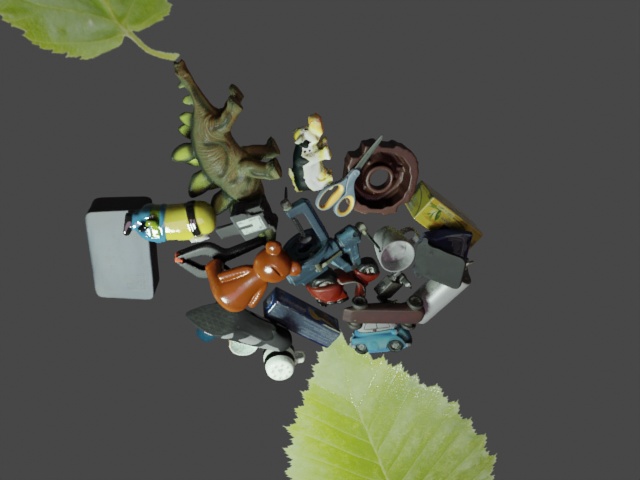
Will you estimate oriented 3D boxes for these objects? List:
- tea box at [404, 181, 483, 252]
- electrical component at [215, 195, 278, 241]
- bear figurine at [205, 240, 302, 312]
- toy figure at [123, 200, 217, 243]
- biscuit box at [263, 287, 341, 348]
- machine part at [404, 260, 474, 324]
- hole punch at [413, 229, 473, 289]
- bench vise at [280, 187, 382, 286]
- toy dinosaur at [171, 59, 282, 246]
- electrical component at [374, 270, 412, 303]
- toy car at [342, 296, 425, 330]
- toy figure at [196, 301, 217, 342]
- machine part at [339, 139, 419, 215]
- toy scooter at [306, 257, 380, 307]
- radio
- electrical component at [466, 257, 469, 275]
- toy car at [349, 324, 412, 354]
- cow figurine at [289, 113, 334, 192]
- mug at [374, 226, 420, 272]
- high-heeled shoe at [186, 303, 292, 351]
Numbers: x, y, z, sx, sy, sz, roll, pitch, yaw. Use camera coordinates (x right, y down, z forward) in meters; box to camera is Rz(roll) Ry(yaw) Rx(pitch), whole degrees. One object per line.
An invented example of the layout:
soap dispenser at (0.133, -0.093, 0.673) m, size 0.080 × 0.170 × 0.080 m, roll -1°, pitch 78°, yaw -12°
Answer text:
tea box at (0.282, -0.051, 1.233) m, size 0.169 × 0.098 × 0.068 m, roll 32°, pitch 110°, yaw -22°
electrical component at (-0.153, -0.039, 1.111) m, size 0.119 × 0.048 × 0.074 m, roll -18°, pitch 128°, yaw 18°
bear figurine at (-0.146, 0.065, 1.180) m, size 0.196 × 0.132 × 0.120 m, roll -41°, pitch 123°, yaw 11°
toy figure at (-0.301, -0.038, 1.088) m, size 0.180 × 0.082 × 0.089 m, roll 4°, pitch 137°, yaw -7°
biscuit box at (-0.046, 0.195, 1.349) m, size 0.202 × 0.059 × 0.063 m, roll 31°, pitch 113°, yaw -23°
machine part at (0.290, 0.131, 1.334) m, size 0.079 × 0.079 × 0.243 m, roll 27°, pitch 125°, yaw -21°
hole punch at (0.274, 0.031, 1.190) m, size 0.116 × 0.092 × 0.142 m, roll 20°, pitch 145°, yaw 18°
bench vise at (-0.005, -0.009, 1.206) m, size 0.224 × 0.129 × 0.240 m, roll -28°, pitch 124°, yaw 5°
toy dinosaur at (-0.178, -0.147, 1.114) m, size 0.199 × 0.105 × 0.470 m, roll -23°, pitch 117°, yaw 16°
electrical component at (0.181, 0.121, 1.338) m, size 0.102 × 0.045 × 0.078 m, roll -45°, pitch 150°, yaw 13°
toy car at (0.154, 0.173, 1.298) m, size 0.202 × 0.053 × 0.089 m, roll 1°, pitch 132°, yaw -6°
toy figure at (-0.244, 0.182, 1.315) m, size 0.064 × 0.058 × 0.154 m, roll 32°, pitch 106°, yaw -32°
machine part at (0.129, -0.139, 1.185) m, size 0.179 × 0.056 × 0.179 m, roll -4°, pitch 119°, yaw -7°
toy scooter at (0.060, 0.120, 1.315) m, size 0.184 × 0.075 × 0.135 m, roll -13°, pitch 123°, yaw -6°
radio at (-0.434, 0.020, 1.186) m, size 0.131 × 0.073 × 0.229 m, roll 1°, pitch 118°, yaw -8°
electrical component at (0.346, 0.086, 1.365) m, size 0.063 × 0.021 × 0.093 m, roll -2°, pitch 120°, yaw -8°
toy car at (0.153, 0.229, 1.384) m, size 0.162 × 0.109 × 0.102 m, roll -6°, pitch 98°, yaw 8°
cow figurine at (-0.025, -0.181, 1.133) m, size 0.098 × 0.068 × 0.167 m, roll -9°, pitch 121°, yaw 3°
mug at (0.172, 0.005, 1.244) m, size 0.109 × 0.107 × 0.080 m, roll -42°, pitch 119°, yaw 10°
high-heeled shoe at (-0.189, 0.213, 1.291) m, size 0.249 × 0.086 × 0.145 m, roll 13°, pitch 159°, yaw 7°
